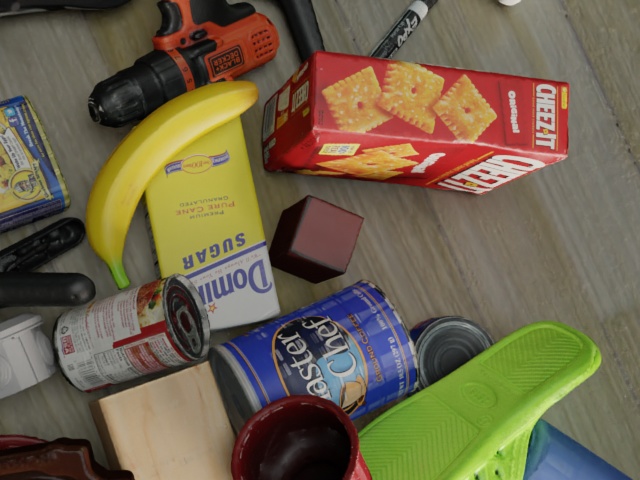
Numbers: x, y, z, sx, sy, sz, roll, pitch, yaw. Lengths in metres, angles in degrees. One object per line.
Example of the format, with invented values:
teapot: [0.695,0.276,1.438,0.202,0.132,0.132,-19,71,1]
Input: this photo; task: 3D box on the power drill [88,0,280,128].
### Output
power drill: [-0.127,-0.199,0.857,0.184,0.057,0.187,-32,122,-32]

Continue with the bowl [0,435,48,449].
bowl: [-0.234,0.227,0.795,0.162,0.055,0.162,3,80,-16]

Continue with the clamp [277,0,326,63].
clamp: [-0.012,-0.249,0.954,0.210,0.036,0.164,45,71,-5]

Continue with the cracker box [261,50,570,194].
cracker box: [0.073,-0.090,0.886,0.213,0.164,0.072,5,81,-16]

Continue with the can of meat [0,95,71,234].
can of meat: [-0.253,-0.056,0.837,0.083,0.058,0.102,-22,87,-21]

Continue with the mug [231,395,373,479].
mug: [-0.015,0.180,0.766,0.093,0.081,0.117,26,67,32]

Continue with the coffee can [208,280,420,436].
coffee can: [-0.006,0.106,0.861,0.140,0.103,0.103,-23,88,-20]

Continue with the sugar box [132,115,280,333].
sugar box: [-0.096,-0.012,0.883,0.093,0.048,0.176,-11,82,-15]

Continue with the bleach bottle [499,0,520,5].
bleach bottle: [0.082,-0.303,0.980,0.250,0.068,0.102,16,75,-12]

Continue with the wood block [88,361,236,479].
wood block: [-0.100,0.207,0.821,0.090,0.091,0.206,-18,86,-18]

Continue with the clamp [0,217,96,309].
clamp: [-0.253,0.028,0.817,0.171,0.120,0.039,-10,113,-2]

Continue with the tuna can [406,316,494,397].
tuna can: [0.113,0.109,0.933,0.086,0.034,0.086,3,81,-17]

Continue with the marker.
marker: [0.075,-0.193,0.981,0.020,0.020,0.121,40,72,-7]

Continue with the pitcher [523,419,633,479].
pitcher: [0.242,0.267,0.893,0.243,0.149,0.145,37,85,-5]

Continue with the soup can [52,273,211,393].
soup can: [-0.144,0.073,0.818,0.102,0.068,0.068,-18,86,17]

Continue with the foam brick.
foam brick: [-0.006,0.001,0.892,0.051,0.078,0.053,22,77,-14]

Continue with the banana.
banana: [-0.128,-0.059,0.842,0.069,0.037,0.197,36,81,-16]
